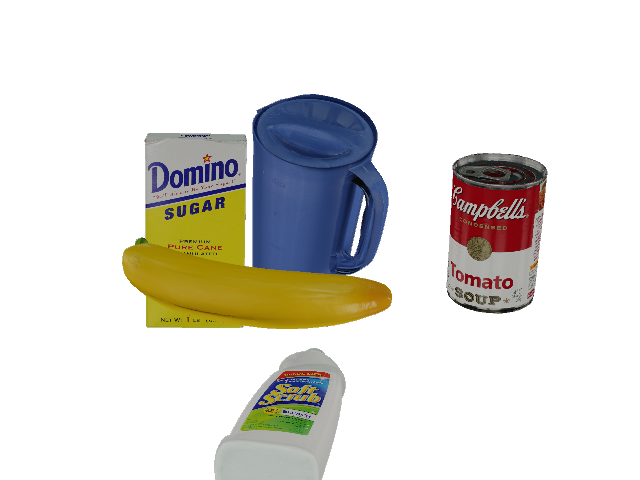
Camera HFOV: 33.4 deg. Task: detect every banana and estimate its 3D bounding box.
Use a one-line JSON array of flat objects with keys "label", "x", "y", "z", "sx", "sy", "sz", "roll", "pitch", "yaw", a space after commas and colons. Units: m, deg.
[{"label": "banana", "x": -0.055, "y": 0.026, "z": 0.685, "sx": 0.198, "sy": 0.037, "sz": 0.069, "roll": 12, "pitch": 34, "yaw": 24}]

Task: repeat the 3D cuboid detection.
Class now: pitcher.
[{"label": "pitcher", "x": -0.009, "y": -0.026, "z": 1.189, "sx": 0.145, "sy": 0.243, "sz": 0.149, "roll": 4, "pitch": 41, "yaw": -4}]

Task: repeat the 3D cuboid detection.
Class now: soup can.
[{"label": "soup can", "x": 0.128, "y": -0.006, "z": 0.789, "sx": 0.068, "sy": 0.102, "sz": 0.068, "roll": 0, "pitch": 24, "yaw": 0}]

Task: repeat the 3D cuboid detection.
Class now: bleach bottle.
[{"label": "bleach bottle", "x": -0.032, "y": 0.175, "z": 1.094, "sx": 0.102, "sy": 0.068, "sz": 0.250, "roll": 4, "pitch": 19, "yaw": 7}]

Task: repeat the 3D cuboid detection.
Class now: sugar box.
[{"label": "sugar box", "x": -0.114, "y": -0.009, "z": 0.980, "sx": 0.093, "sy": 0.176, "sz": 0.048, "roll": 0, "pitch": 14, "yaw": -5}]
